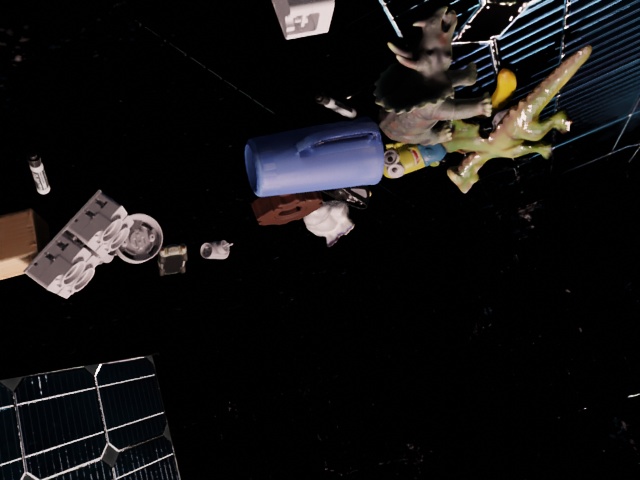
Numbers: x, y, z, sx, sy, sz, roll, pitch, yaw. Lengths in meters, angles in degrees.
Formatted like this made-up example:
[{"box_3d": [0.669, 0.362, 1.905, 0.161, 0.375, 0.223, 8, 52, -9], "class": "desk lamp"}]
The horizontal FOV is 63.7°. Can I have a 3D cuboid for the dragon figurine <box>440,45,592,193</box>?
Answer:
[{"box_3d": [0.368, -0.233, 1.072, 0.243, 0.125, 0.401, -12, -30, -7], "class": "dragon figurine"}]

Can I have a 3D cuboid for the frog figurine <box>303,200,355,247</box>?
[{"box_3d": [0.004, -0.072, 1.427, 0.158, 0.125, 0.136, 35, -35, -27], "class": "frog figurine"}]
